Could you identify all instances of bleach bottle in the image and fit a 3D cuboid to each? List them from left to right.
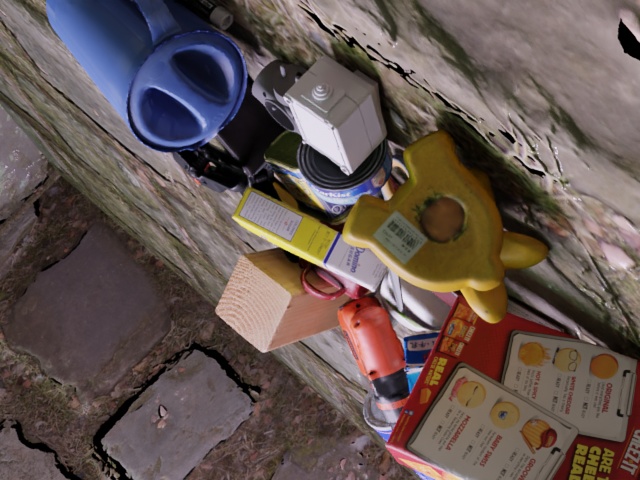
[{"bbox_3d":[0.110,0.062,1.256,0.102,0.068,0.251,43,171,-1],"label":"bleach bottle"}]

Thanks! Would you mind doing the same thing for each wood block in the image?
[{"bbox_3d":[-0.024,0.065,1.363,0.090,0.091,0.205,37,-154,25],"label":"wood block"}]

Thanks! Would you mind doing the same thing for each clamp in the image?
[{"bbox_3d":[-0.144,-0.095,1.231,0.120,0.039,0.172,44,169,-9],"label":"clamp"},{"bbox_3d":[-0.073,-0.070,1.340,0.210,0.036,0.164,34,137,57],"label":"clamp"}]

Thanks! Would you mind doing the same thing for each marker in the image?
[{"bbox_3d":[-0.135,-0.249,1.061,0.121,0.020,0.020,39,168,18],"label":"marker"}]

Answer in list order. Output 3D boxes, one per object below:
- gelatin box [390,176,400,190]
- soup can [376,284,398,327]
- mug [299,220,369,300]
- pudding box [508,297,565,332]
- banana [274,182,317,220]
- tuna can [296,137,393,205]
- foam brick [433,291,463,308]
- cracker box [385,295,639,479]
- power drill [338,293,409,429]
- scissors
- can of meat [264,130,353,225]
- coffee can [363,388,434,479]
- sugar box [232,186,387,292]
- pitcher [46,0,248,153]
[{"bbox_3d":[0.061,-0.045,1.109,0.089,0.030,0.073,49,168,-14],"label":"gelatin box"},{"bbox_3d":[0.059,0.082,1.478,0.102,0.068,0.068,37,167,25],"label":"soup can"},{"bbox_3d":[0.026,0.025,1.278,0.081,0.117,0.093,35,150,16],"label":"mug"},{"bbox_3d":[0.215,0.104,1.111,0.114,0.039,0.090,30,162,43],"label":"pudding box"},{"bbox_3d":[-0.046,-0.051,1.431,0.198,0.037,0.069,37,167,28],"label":"banana"},{"bbox_3d":[0.024,-0.076,0.988,0.086,0.086,0.033,37,169,29],"label":"tuna can"},{"bbox_3d":[0.138,0.034,1.079,0.078,0.053,0.051,40,168,19],"label":"foam brick"},{"bbox_3d":[0.192,0.165,0.972,0.214,0.164,0.072,20,162,25],"label":"cracker box"},{"bbox_3d":[0.077,0.149,1.257,0.188,0.057,0.184,-127,16,-78],"label":"power drill"},{"bbox_3d":[0.078,-0.010,1.052,0.096,0.016,0.201,0,122,47],"label":"scissors"},{"bbox_3d":[-0.007,-0.072,1.177,0.084,0.057,0.102,52,166,-31],"label":"can of meat"},{"bbox_3d":[0.139,0.252,1.448,0.140,0.102,0.103,49,167,-30],"label":"coffee can"},{"bbox_3d":[-0.008,0.002,1.192,0.176,0.048,0.093,29,178,5],"label":"sugar box"},{"bbox_3d":[-0.191,-0.212,1.098,0.144,0.149,0.243,7,-151,-44],"label":"pitcher"}]
